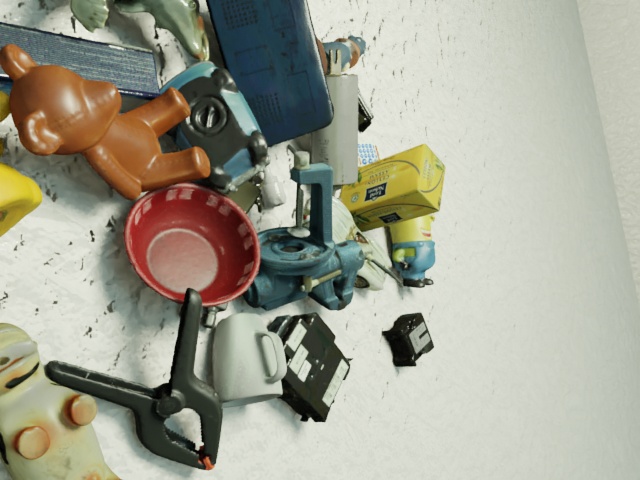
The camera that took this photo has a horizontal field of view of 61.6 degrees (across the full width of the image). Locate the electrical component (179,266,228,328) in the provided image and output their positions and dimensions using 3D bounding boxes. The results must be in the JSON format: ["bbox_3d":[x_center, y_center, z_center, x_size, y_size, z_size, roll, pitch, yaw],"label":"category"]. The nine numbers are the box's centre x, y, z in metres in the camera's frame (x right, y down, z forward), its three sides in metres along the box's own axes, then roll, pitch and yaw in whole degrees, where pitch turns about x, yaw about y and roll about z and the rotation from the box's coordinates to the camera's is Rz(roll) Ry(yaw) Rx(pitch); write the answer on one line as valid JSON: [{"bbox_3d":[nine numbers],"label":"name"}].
[{"bbox_3d":[-0.144,0.062,0.682,0.063,0.021,0.094,33,56,-35],"label":"electrical component"}]

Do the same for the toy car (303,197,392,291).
[{"bbox_3d":[0.045,0.005,0.875,0.201,0.056,0.073,47,49,-27],"label":"toy car"}]

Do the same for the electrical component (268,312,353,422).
[{"bbox_3d":[-0.024,0.169,0.751,0.134,0.058,0.115,53,44,-21],"label":"electrical component"}]

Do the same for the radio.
[{"bbox_3d":[-0.068,-0.251,0.749,0.131,0.073,0.229,-16,106,-5],"label":"radio"}]

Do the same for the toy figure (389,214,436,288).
[{"bbox_3d":[0.167,-0.003,0.993,0.082,0.089,0.180,6,82,-75],"label":"toy figure"}]

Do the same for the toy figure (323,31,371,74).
[{"bbox_3d":[0.037,-0.338,0.976,0.154,0.058,0.064,-42,114,-50],"label":"toy figure"}]

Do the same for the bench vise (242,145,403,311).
[{"bbox_3d":[-0.007,-0.006,0.742,0.224,0.129,0.240,-10,117,-24],"label":"bench vise"}]

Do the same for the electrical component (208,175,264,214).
[{"bbox_3d":[-0.118,-0.051,0.733,0.078,0.045,0.102,26,52,-6],"label":"electrical component"}]

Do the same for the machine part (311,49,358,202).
[{"bbox_3d":[0.023,-0.174,0.852,0.079,0.079,0.243,-20,116,-48],"label":"machine part"}]

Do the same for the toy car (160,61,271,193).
[{"bbox_3d":[-0.128,-0.138,0.691,0.161,0.109,0.103,53,2,2],"label":"toy car"}]

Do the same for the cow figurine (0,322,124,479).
[{"bbox_3d":[-0.255,0.160,0.478,0.085,0.127,0.194,-36,119,-46],"label":"cow figurine"}]

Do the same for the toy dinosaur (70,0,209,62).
[{"bbox_3d":[-0.292,-0.327,0.574,0.405,0.131,0.192,17,35,-24],"label":"toy dinosaur"}]

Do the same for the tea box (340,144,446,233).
[{"bbox_3d":[0.116,-0.082,0.895,0.068,0.170,0.098,38,51,-35],"label":"tea box"}]

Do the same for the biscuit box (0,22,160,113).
[{"bbox_3d":[-0.281,-0.184,0.585,0.202,0.059,0.062,-6,83,-48],"label":"biscuit box"}]

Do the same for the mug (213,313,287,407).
[{"bbox_3d":[-0.088,0.142,0.661,0.081,0.109,0.107,7,60,-42],"label":"mug"}]

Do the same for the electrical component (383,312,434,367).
[{"bbox_3d":[0.169,0.170,0.965,0.119,0.048,0.074,-23,96,-46],"label":"electrical component"}]

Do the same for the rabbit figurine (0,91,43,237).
[{"bbox_3d":[-0.337,-0.076,0.458,0.173,0.122,0.162,42,46,-6],"label":"rabbit figurine"}]

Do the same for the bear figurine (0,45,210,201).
[{"bbox_3d":[-0.209,-0.120,0.541,0.195,0.132,0.120,68,0,-73],"label":"bear figurine"}]

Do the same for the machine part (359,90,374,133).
[{"bbox_3d":[0.054,-0.223,0.972,0.139,0.039,0.084,-45,117,-46],"label":"machine part"}]

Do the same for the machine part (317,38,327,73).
[{"bbox_3d":[-0.069,-0.303,0.851,0.179,0.056,0.179,16,67,-42],"label":"machine part"}]
